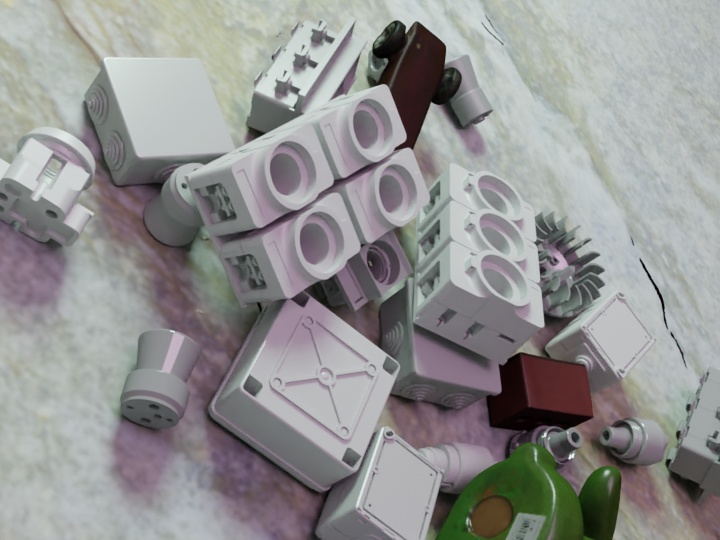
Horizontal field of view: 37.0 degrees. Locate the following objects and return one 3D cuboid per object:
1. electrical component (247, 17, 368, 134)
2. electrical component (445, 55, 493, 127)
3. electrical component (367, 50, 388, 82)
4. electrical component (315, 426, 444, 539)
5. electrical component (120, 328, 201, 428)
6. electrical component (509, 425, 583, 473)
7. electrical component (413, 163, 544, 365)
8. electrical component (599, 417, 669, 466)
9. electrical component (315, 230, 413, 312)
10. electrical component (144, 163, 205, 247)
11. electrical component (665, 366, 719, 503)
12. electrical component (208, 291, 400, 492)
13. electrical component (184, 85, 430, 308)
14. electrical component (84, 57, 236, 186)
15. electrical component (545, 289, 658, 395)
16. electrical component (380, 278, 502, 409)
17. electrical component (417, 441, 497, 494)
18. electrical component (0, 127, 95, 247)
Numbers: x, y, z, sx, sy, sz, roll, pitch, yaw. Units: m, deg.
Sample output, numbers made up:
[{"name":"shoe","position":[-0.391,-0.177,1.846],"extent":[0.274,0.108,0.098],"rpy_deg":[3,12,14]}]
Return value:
[{"name":"electrical component","position":[-0.047,-0.162,0.934],"extent":[0.063,0.078,0.121],"rpy_deg":[24,48,4]},{"name":"electrical component","position":[0.105,-0.176,1.076],"extent":[0.044,0.044,0.065],"rpy_deg":[-25,86,-43]},{"name":"electrical component","position":[0.041,-0.197,1.038],"extent":[0.062,0.043,0.043],"rpy_deg":[6,61,-36]},{"name":"electrical component","position":[0.015,0.166,0.791],"extent":[0.062,0.061,0.096],"rpy_deg":[39,40,-14]},{"name":"electrical component","position":[-0.137,0.075,0.738],"extent":[0.045,0.045,0.055],"rpy_deg":[27,51,-22]},{"name":"electrical component","position":[0.160,0.151,0.906],"extent":[0.048,0.062,0.048],"rpy_deg":[19,54,-28]},{"name":"electrical component","position":[0.099,-0.010,0.891],"extent":[0.089,0.061,0.150],"rpy_deg":[26,40,-19]},{"name":"electrical component","position":[0.247,0.155,0.984],"extent":[0.062,0.043,0.043],"rpy_deg":[13,57,-30]},{"name":"electrical component","position":[0.000,0.000,0.873],"extent":[0.081,0.064,0.042],"rpy_deg":[-35,103,-44]},{"name":"electrical component","position":[-0.131,-0.049,0.809],"extent":[0.045,0.055,0.045],"rpy_deg":[18,55,-28]},{"name":"electrical component","position":[0.345,0.153,1.040],"extent":[0.063,0.078,0.121],"rpy_deg":[25,45,14]},{"name":"electrical component","position":[-0.039,0.088,0.796],"extent":[0.109,0.056,0.108],"rpy_deg":[38,47,-13]},{"name":"electrical component","position":[-0.030,-0.062,0.822],"extent":[0.186,0.060,0.105],"rpy_deg":[-36,109,-43]},{"name":"electrical component","position":[-0.157,-0.114,0.833],"extent":[0.100,0.048,0.099],"rpy_deg":[-9,70,-40]},{"name":"electrical component","position":[0.219,0.073,0.999],"extent":[0.096,0.061,0.061],"rpy_deg":[-34,87,-44]},{"name":"electrical component","position":[0.065,0.063,0.896],"extent":[0.100,0.048,0.099],"rpy_deg":[15,56,-30]},{"name":"electrical component","position":[0.070,0.155,0.850],"extent":[0.078,0.040,0.040],"rpy_deg":[14,57,-30]},{"name":"electrical component","position":[-0.220,-0.061,0.748],"extent":[0.078,0.058,0.057],"rpy_deg":[33,52,-17]}]
